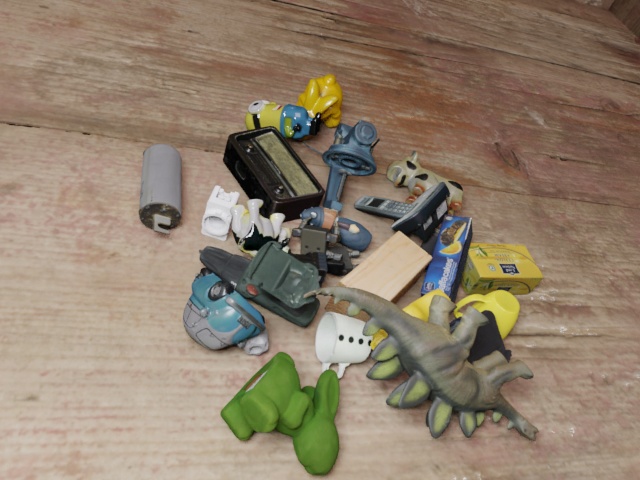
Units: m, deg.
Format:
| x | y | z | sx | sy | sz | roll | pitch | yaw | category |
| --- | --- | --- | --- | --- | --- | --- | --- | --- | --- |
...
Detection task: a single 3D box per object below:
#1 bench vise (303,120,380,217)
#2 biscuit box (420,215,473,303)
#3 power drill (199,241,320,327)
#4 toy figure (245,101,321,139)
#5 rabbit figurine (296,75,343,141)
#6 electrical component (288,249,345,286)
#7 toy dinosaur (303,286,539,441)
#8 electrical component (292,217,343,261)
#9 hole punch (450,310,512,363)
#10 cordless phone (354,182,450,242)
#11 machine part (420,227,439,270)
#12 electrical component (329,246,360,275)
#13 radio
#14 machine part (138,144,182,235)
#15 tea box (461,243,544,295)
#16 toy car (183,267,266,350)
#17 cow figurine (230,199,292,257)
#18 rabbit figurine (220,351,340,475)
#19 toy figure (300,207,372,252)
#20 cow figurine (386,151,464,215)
| x | y | z | sx | sy | sz | roll | pitch | yaw | category |
| --- | --- | --- | --- | --- | --- | --- | --- | --- | --- |
| 0.047 | -0.153 | 1.186 | 0.129 | 0.224 | 0.240 | 22 | 75 | -25 | bench vise |
| 0.261 | 0.045 | 1.094 | 0.059 | 0.062 | 0.203 | 9 | 57 | 24 | biscuit box |
| -0.095 | 0.065 | 0.884 | 0.232 | 0.207 | 0.086 | 33 | 66 | -8 | power drill |
| -0.089 | -0.274 | 1.254 | 0.180 | 0.089 | 0.082 | 13 | 9 | 12 | toy figure |
| -0.007 | -0.319 | 1.333 | 0.122 | 0.162 | 0.173 | 36 | 62 | -4 | rabbit figurine |
| -0.012 | 0.061 | 1.005 | 0.119 | 0.074 | 0.048 | 11 | 44 | -17 | electrical component |
| 0.183 | 0.189 | 0.854 | 0.471 | 0.105 | 0.198 | 43 | 75 | -12 | toy dinosaur |
| -0.003 | -0.003 | 1.052 | 0.102 | 0.078 | 0.045 | 3 | 19 | 18 | electrical component |
| 0.273 | 0.201 | 0.995 | 0.142 | 0.092 | 0.115 | -20 | 91 | -38 | hole punch |
| 0.181 | -0.081 | 1.201 | 0.184 | 0.088 | 0.146 | 19 | 47 | 35 | cordless phone |
| 0.249 | 0.013 | 1.187 | 0.084 | 0.039 | 0.139 | 36 | 43 | 1 | machine part |
| 0.039 | 0.043 | 1.077 | 0.094 | 0.021 | 0.063 | -1 | 50 | -17 | electrical component |
| -0.105 | -0.143 | 1.158 | 0.131 | 0.073 | 0.230 | -17 | 56 | -34 | radio |
| -0.307 | -0.104 | 1.036 | 0.079 | 0.079 | 0.243 | 5 | 48 | -18 | machine part |
| 0.385 | 0.063 | 1.172 | 0.169 | 0.068 | 0.098 | 1 | 48 | -23 | tea box |
| -0.169 | 0.118 | 0.858 | 0.103 | 0.109 | 0.162 | -49 | 38 | -13 | toy car |
| -0.100 | -0.004 | 0.999 | 0.167 | 0.068 | 0.098 | 34 | 47 | -58 | cow figurine |
| -0.037 | 0.263 | 0.798 | 0.170 | 0.121 | 0.159 | 48 | 39 | -1 | rabbit figurine |
| 0.032 | -0.027 | 1.105 | 0.154 | 0.064 | 0.058 | 28 | 34 | -11 | toy figure |
| 0.253 | -0.138 | 1.298 | 0.195 | 0.085 | 0.127 | 24 | 50 | 4 | cow figurine |
